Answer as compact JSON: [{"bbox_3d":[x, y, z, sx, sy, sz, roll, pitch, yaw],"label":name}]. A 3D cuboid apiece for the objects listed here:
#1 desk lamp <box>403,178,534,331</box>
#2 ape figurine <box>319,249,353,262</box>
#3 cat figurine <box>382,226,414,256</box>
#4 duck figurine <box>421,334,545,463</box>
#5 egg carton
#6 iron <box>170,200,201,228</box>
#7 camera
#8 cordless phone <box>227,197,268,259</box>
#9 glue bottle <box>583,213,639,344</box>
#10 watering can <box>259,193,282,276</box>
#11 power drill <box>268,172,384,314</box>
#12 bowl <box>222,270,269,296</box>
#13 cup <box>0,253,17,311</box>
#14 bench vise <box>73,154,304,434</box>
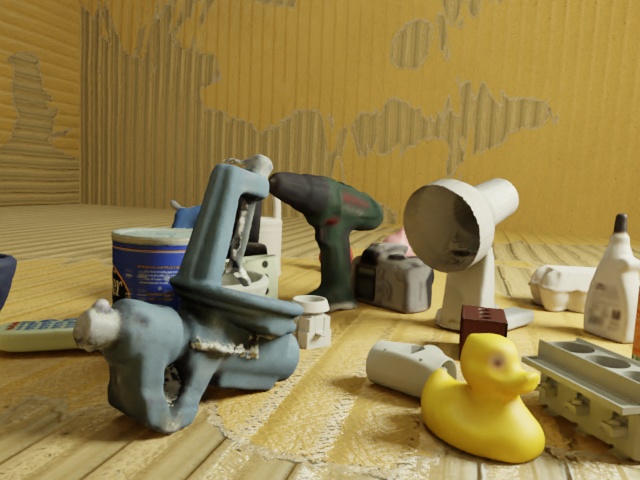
[{"bbox_3d":[0.212,0.019,0.799,0.204,0.213,0.117,-3,9,-45],"label":"desk lamp"},{"bbox_3d":[0.040,0.024,1.254,0.077,0.092,0.076,8,8,41],"label":"ape figurine"},{"bbox_3d":[0.148,0.031,1.111,0.067,0.118,0.128,4,6,11],"label":"cat figurine"},{"bbox_3d":[0.129,0.116,0.456,0.078,0.086,0.104,-2,8,-38],"label":"duck figurine"},{"bbox_3d":[0.439,0.084,0.974,0.150,0.069,0.107,3,6,0],"label":"egg carton"},{"bbox_3d":[-0.214,-0.014,1.267,0.259,0.141,0.118,1,6,-14],"label":"iron"},{"bbox_3d":[0.140,0.056,0.960,0.137,0.101,0.142,-2,8,-39],"label":"camera"},{"bbox_3d":[-0.164,-0.006,1.004,0.148,0.185,0.093,-2,7,-34],"label":"cordless phone"},{"bbox_3d":[0.408,0.050,0.788,0.037,0.173,0.078,0,7,-22],"label":"glue bottle"},{"bbox_3d":[-0.125,-0.023,1.143,0.101,0.194,0.173,2,6,-6],"label":"watering can"},{"bbox_3d":[0.008,0.003,0.885,0.075,0.208,0.230,8,8,43],"label":"power drill"},{"bbox_3d":[-0.149,0.081,0.722,0.167,0.075,0.167,3,6,0],"label":"bowl"},{"bbox_3d":[-0.392,0.066,0.652,0.092,0.095,0.117,-3,9,-44],"label":"cup"},{"bbox_3d":[-0.088,0.036,0.477,0.121,0.220,0.208,5,7,23],"label":"bench vise"}]
